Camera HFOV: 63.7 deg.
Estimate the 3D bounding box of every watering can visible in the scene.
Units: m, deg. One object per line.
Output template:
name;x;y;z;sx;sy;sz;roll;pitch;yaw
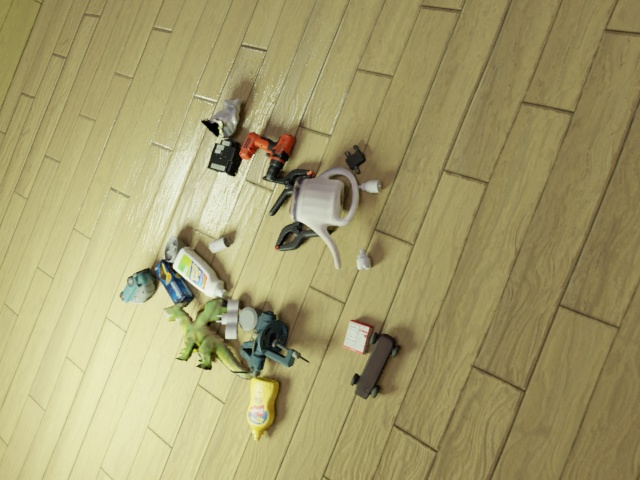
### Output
watering can;0.005;-0.084;1.661;0.224;0.353;0.102;6;-21;15

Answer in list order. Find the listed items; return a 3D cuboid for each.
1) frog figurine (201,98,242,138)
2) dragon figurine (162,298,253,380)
frog figurine;-0.357;-0.471;1.990;0.137;0.121;0.162;-5;36;49
dragon figurine;-0.385;0.325;1.823;0.411;0.245;0.121;12;-12;17
